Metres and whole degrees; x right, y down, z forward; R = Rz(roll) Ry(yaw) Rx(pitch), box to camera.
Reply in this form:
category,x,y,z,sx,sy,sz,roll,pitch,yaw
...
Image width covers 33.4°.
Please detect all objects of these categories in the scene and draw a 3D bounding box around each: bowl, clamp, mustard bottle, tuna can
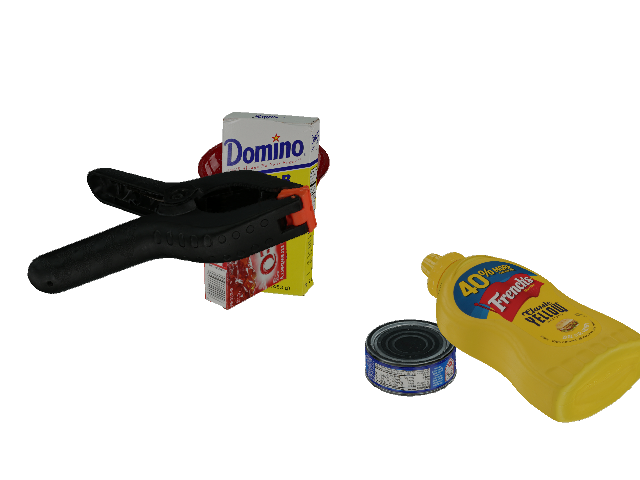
category,x,y,z,sx,sy,sz,roll,pitch,yaw
bowl,-0.069,-0.073,1.317,0.162,0.055,0.162,-2,34,1
clamp,-0.091,-0.007,0.649,0.172,0.039,0.120,-1,41,22
mustard bottle,0.146,0.060,0.816,0.096,0.058,0.192,-24,39,-28
tuna can,0.084,0.108,0.995,0.086,0.034,0.086,-3,25,1

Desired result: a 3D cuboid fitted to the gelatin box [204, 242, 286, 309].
category,x,y,z,sx,sy,sz,roll,pitch,yaw
gelatin box,-0.061,0.003,0.877,0.030,0.089,0.073,22,34,34

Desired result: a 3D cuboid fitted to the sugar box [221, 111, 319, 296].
category,x,y,z,sx,sy,sz,roll,pitch,yaw
sugar box,-0.052,-0.037,1.070,0.093,0.176,0.048,5,16,11
